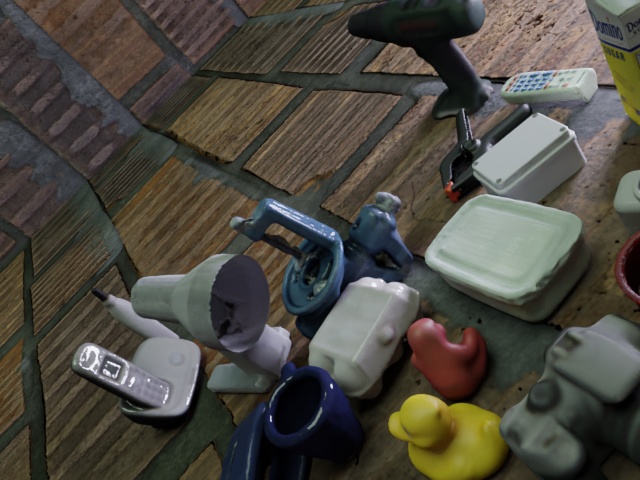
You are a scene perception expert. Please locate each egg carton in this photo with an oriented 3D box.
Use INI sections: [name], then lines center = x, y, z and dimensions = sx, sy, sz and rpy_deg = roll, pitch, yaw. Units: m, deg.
[egg carton]
center = 0.055, 0.114, 0.682
dimensions = 0.107, 0.070, 0.150
rpy_deg = 6, 56, 52

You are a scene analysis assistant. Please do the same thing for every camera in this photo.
[camera]
center = 0.226, 0.136, 0.423
dimensions = 0.143, 0.101, 0.136
rpy_deg = -47, 31, -5

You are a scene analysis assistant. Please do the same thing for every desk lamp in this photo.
[desk lamp]
center = -0.134, 0.114, 0.761
dimensions = 0.202, 0.214, 0.118
rpy_deg = -14, 41, 40

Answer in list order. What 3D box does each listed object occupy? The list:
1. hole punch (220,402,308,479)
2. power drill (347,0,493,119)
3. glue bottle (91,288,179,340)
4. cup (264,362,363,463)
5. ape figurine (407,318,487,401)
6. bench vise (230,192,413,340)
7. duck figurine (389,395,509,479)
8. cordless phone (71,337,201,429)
[hole punch]
center = -0.077, 0.253, 0.645
dimensions = 0.101, 0.091, 0.108
rpy_deg = -25, 35, 29
[power drill]
center = 0.173, -0.296, 0.909
dimensions = 0.228, 0.209, 0.076
rpy_deg = 1, 52, 50
[glue bottle]
center = -0.330, 0.136, 1.005
dimensions = 0.077, 0.174, 0.037
rpy_deg = 1, 53, 50
[cup]
center = -0.003, 0.192, 0.628
dimensions = 0.091, 0.095, 0.117
rpy_deg = -41, 31, 5
[ape figurine]
center = 0.122, 0.113, 0.581
dimensions = 0.077, 0.092, 0.076
rpy_deg = -16, 40, 38
[bench vise]
center = 0.000, 0.001, 0.736
dimensions = 0.207, 0.220, 0.121
rpy_deg = -53, 32, -16
[duck figurine]
center = 0.112, 0.174, 0.524
dimensions = 0.104, 0.086, 0.077
rpy_deg = -18, 39, 37
[cordless phone]
center = -0.274, 0.187, 0.864
dimensions = 0.094, 0.185, 0.147
rpy_deg = -30, 33, 21
